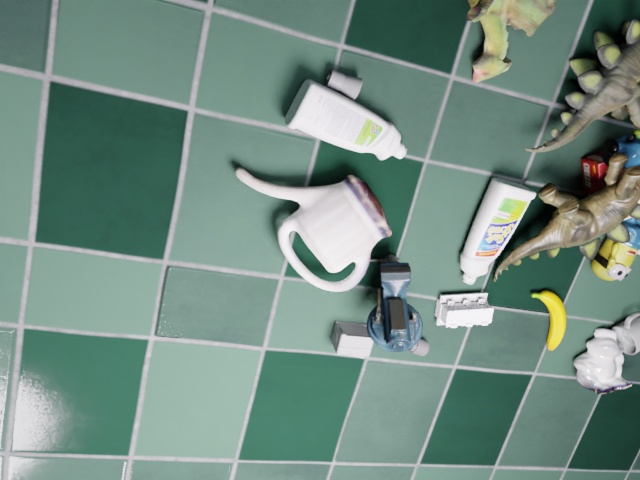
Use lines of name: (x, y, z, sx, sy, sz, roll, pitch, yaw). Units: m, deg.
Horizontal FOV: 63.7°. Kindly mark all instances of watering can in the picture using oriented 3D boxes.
watering can: (0.003, -0.053, 1.047, 0.224, 0.105, 0.344, -35, 108, 0)

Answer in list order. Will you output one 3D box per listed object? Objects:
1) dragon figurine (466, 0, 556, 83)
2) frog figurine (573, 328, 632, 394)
dragon figurine: (0.373, -0.508, 0.993, 0.242, 0.124, 0.405, 8, 110, -35)
frog figurine: (0.747, 0.321, 1.381, 0.137, 0.121, 0.161, -8, 76, -2)
